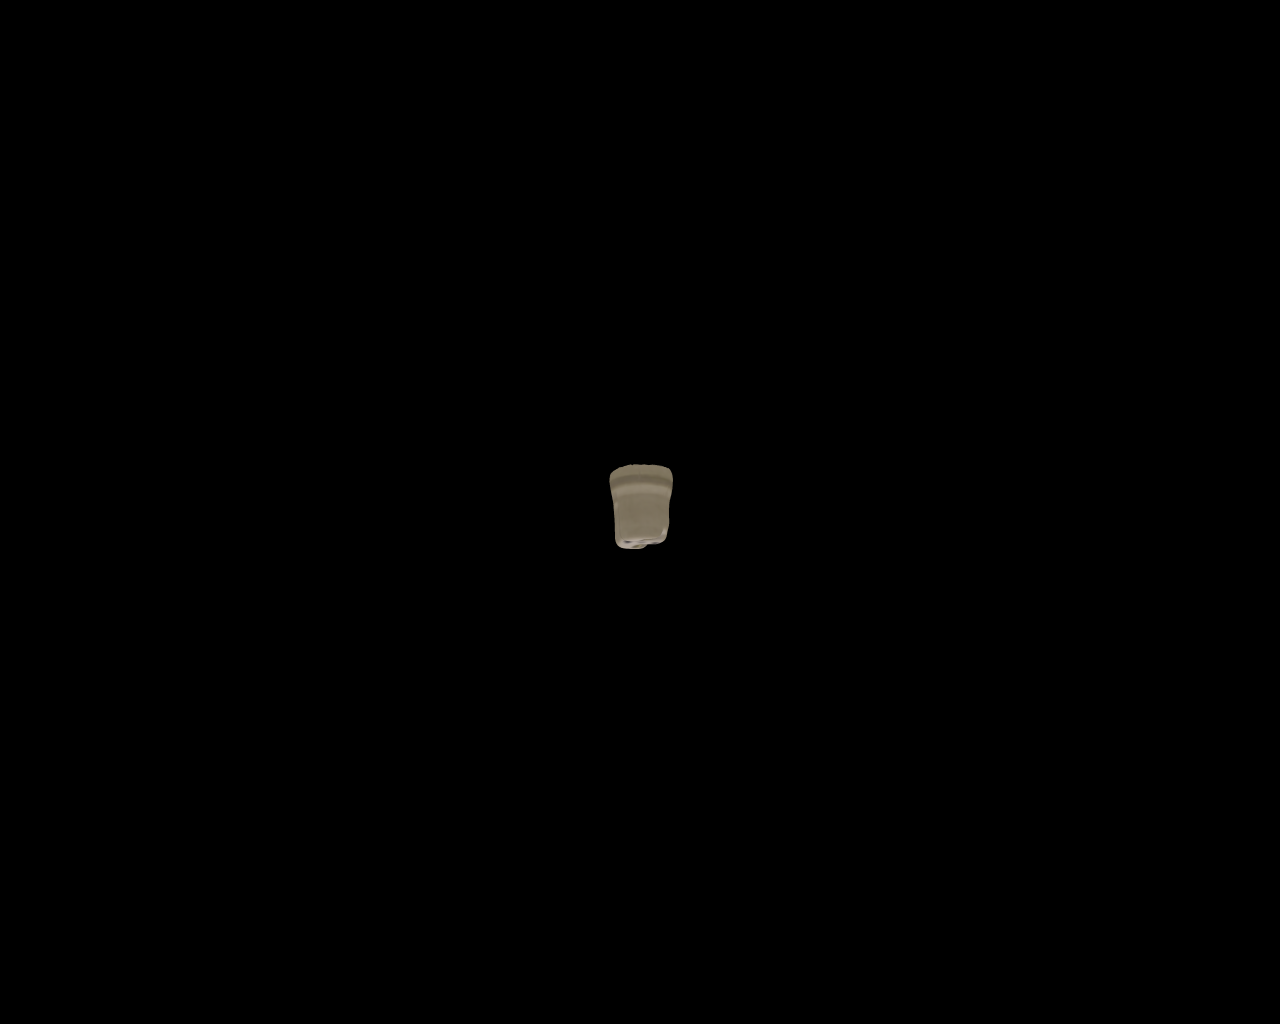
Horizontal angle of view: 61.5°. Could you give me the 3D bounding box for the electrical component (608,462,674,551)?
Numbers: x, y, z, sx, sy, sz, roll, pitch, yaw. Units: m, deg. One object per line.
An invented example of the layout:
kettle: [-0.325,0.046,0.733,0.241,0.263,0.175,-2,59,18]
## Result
electrical component: [0.001,-0.003,0.650,0.040,0.046,0.040,0,-16,0]
